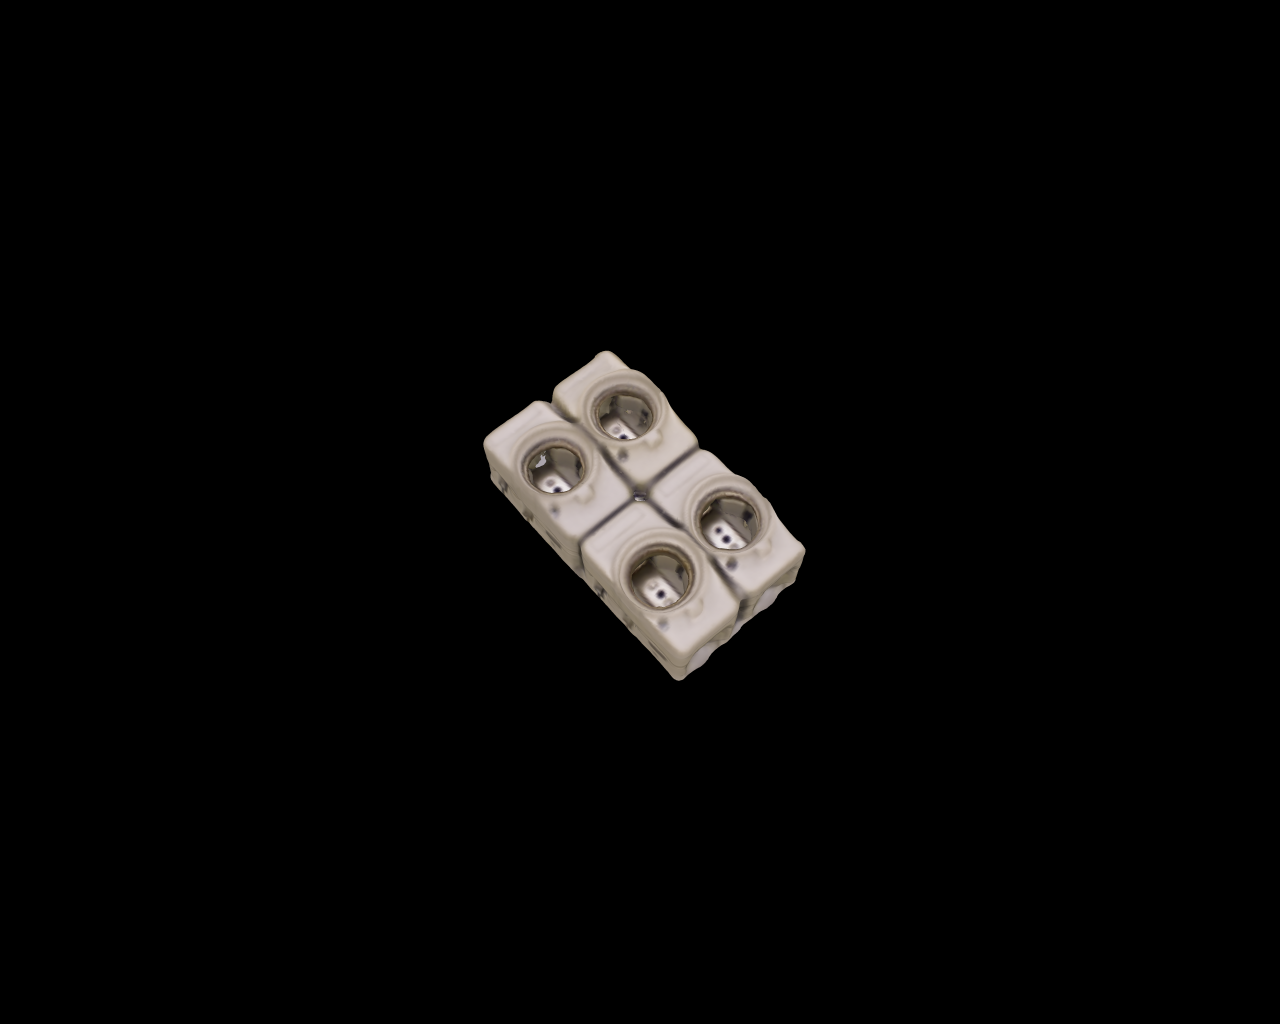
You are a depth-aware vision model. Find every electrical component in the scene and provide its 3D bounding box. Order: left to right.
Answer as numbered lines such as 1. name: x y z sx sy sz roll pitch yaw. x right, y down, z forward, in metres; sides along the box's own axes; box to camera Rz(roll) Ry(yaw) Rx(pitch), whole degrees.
1. electrical component: 0.001 -0.003 0.650 0.105 0.186 0.060 -38 -20 -16
